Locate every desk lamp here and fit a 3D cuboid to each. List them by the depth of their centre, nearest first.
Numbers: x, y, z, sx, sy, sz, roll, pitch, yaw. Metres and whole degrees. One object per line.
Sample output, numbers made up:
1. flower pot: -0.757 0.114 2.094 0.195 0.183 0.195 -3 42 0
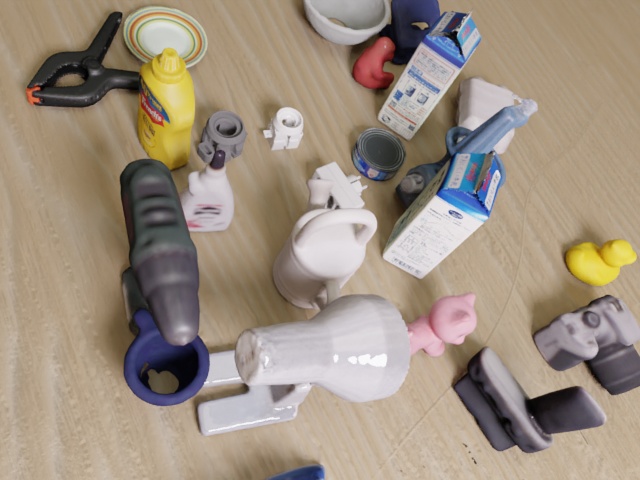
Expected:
1. desk lamp: -0.028 0.143 0.646 0.204 0.213 0.118 -6 66 -22

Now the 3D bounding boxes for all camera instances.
1. camera: 0.425 0.163 0.860 0.143 0.100 0.136 -16 70 -25

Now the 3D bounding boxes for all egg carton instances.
1. egg carton: 0.295 -0.224 1.034 0.107 0.069 0.150 15 60 -11

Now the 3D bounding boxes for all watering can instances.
1. watering can: 0.005 0.003 0.741 0.101 0.194 0.172 -21 72 -27

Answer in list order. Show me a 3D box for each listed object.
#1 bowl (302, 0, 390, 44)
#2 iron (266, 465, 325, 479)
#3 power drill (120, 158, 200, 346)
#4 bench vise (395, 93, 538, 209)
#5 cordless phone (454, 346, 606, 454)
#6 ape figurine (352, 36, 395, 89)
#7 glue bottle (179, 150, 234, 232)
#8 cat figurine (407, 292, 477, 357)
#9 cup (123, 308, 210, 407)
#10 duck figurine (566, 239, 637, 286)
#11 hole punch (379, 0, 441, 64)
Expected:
1. bowl: 0.038 -0.412 1.039 0.168 0.074 0.167 8 61 -15
2. iron: -0.066 0.319 0.584 0.118 0.141 0.259 46 59 8
3. power drill: -0.182 0.035 0.651 0.076 0.208 0.229 -9 67 -23
4. bench vise: 0.227 -0.116 0.866 0.121 0.219 0.208 44 59 6
5. cordless phone: 0.274 0.195 0.741 0.094 0.185 0.147 -31 77 -29
6. ape figurine: 0.102 -0.314 1.000 0.076 0.092 0.078 3 63 -18
7. glue bottle: -0.142 -0.064 0.737 0.078 0.173 0.037 -4 65 -21
8. cat figurine: 0.157 0.118 0.780 0.128 0.117 0.067 -14 69 -25
9. cup: -0.185 0.142 0.661 0.092 0.095 0.117 -26 75 -28
10. duck figurine: 0.475 0.028 0.956 0.105 0.086 0.077 9 61 -15
11. hole punch: 0.179 -0.392 1.068 0.109 0.091 0.101 -11 68 -24
